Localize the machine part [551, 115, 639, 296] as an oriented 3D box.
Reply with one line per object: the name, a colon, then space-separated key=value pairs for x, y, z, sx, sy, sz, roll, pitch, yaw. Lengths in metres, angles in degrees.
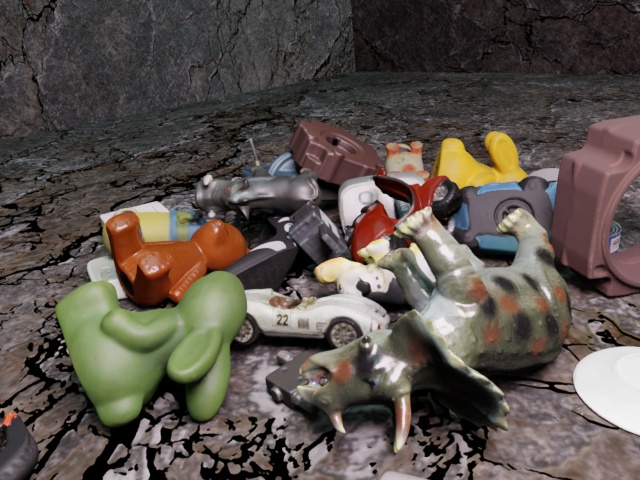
machine part: x=0.387 y=-0.041 z=0.632 sx=0.201 sy=0.201 sz=0.087 roll=-10 pitch=25 yaw=-10

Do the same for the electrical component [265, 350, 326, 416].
electrical component: x=-0.022 y=0.139 z=0.536 sx=0.063 sy=0.021 sz=0.094 roll=-24 pitch=29 yaw=-36

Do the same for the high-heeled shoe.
high-heeled shoe: x=-0.090 y=0.008 z=0.758 sx=0.145 sy=0.086 sz=0.248 roll=33 pitch=22 yaw=28

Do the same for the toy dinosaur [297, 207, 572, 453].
toy dinosaur: x=0.172 y=0.071 z=0.526 sx=0.405 sy=0.131 sz=0.192 roll=-7 pitch=64 yaw=-35

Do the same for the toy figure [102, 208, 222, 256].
toy figure: x=-0.248 y=-0.010 z=0.852 sx=0.180 sy=0.082 sz=0.089 roll=4 pitch=6 yaw=-15

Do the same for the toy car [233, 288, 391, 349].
toy car: x=-0.023 y=0.085 z=0.599 sx=0.202 sy=0.056 sz=0.073 roll=0 pitch=6 yaw=16

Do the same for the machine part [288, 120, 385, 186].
machine part: x=0.031 y=-0.154 z=0.962 sx=0.179 sy=0.056 sz=0.179 roll=21 pitch=26 yaw=-11

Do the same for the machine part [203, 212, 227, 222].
machine part: x=-0.205 y=-0.040 z=0.992 sx=0.084 sy=0.039 sz=0.139 roll=-11 pitch=24 yaw=9

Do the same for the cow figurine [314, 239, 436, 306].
cow figurine: x=0.081 y=0.048 z=0.656 sx=0.167 sy=0.098 sz=0.068 roll=-15 pitch=-4 yaw=-2

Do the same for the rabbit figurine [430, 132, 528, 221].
rabbit figurine: x=0.278 y=-0.103 z=0.909 sx=0.173 sy=0.162 sz=0.122 roll=16 pitch=13 yaw=6

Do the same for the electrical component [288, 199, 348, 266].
electrical component: x=-0.001 y=-0.002 z=0.714 sx=0.048 sy=0.074 sz=0.119 roll=-40 pitch=20 yaw=11

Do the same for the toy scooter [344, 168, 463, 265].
toy scooter: x=0.098 y=-0.036 z=0.758 sx=0.184 sy=0.075 sz=0.135 roll=-45 pitch=53 yaw=-3

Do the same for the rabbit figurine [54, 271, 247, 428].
rabbit figurine: x=-0.147 y=0.092 z=0.525 sx=0.170 sy=0.121 sz=0.159 roll=-28 pitch=45 yaw=-12

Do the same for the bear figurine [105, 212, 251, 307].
bear figurine: x=-0.181 y=0.013 z=0.754 sx=0.196 sy=0.131 sz=0.120 roll=-26 pitch=59 yaw=-32

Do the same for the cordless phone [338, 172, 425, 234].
cordless phone: x=0.108 y=-0.019 z=0.828 sx=0.147 sy=0.088 sz=0.184 roll=-7 pitch=42 yaw=-2

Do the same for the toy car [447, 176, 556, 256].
toy car: x=0.263 y=-0.024 z=0.762 sx=0.162 sy=0.109 sz=0.103 roll=-3 pitch=-13 yaw=19

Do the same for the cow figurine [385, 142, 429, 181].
cow figurine: x=0.156 y=-0.115 z=0.999 sx=0.086 sy=0.127 sz=0.195 roll=-1 pitch=38 yaw=2

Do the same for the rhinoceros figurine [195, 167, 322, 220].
rhinoceros figurine: x=-0.092 y=-0.066 z=0.813 sx=0.190 sy=0.073 sz=0.112 roll=1 pitch=21 yaw=5

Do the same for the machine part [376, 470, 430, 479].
machine part: x=0.111 y=0.191 z=0.308 sx=0.243 sy=0.079 sz=0.079 roll=5 pitch=25 yaw=23

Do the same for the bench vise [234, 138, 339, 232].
bench vise: x=-0.084 y=-0.103 z=0.988 sx=0.224 sy=0.128 sz=0.241 roll=-17 pitch=27 yaw=-28
